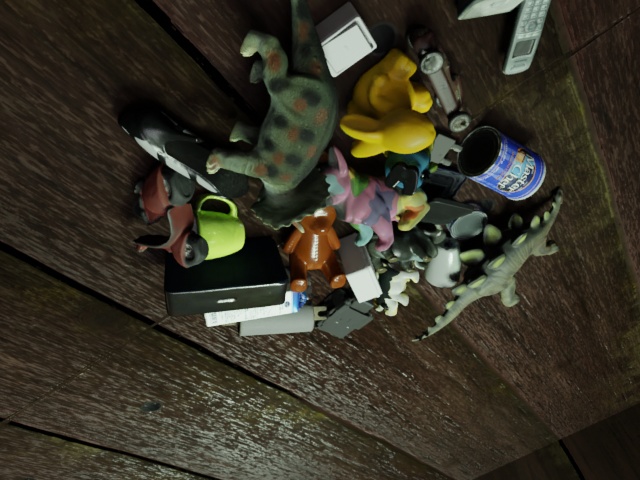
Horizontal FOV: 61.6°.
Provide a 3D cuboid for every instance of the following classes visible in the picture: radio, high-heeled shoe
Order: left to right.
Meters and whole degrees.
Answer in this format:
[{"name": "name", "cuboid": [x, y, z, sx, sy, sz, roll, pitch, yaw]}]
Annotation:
[{"name": "high-heeled shoe", "cuboid": [-0.219, -0.136, 0.891, 0.145, 0.086, 0.248, 15, 165, 19]}, {"name": "radio", "cuboid": [-0.186, 0.067, 1.049, 0.230, 0.131, 0.073, -4, 135, -16]}]

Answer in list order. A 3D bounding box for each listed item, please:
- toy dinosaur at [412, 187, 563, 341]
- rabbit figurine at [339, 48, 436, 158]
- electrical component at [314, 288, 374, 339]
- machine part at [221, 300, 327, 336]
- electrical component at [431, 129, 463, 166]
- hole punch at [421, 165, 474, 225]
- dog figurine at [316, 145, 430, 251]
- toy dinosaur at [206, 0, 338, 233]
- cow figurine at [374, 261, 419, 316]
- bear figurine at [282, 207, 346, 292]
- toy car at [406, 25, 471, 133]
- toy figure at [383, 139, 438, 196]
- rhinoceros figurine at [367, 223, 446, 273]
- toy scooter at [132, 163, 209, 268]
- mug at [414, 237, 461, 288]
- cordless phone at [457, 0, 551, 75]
[{"name": "toy dinosaur", "cuboid": [0.389, 0.065, 1.209, 0.471, 0.105, 0.198, -53, 135, 5]}, {"name": "rabbit figurine", "cuboid": [0.112, -0.198, 0.849, 0.162, 0.173, 0.121, -26, 141, 2]}, {"name": "electrical component", "cuboid": [0.060, 0.174, 1.299, 0.134, 0.058, 0.114, -41, 135, 24]}, {"name": "machine part", "cuboid": [-0.102, 0.176, 1.224, 0.243, 0.079, 0.079, -2, 135, -15]}, {"name": "electrical component", "cuboid": [0.221, -0.175, 1.018, 0.094, 0.021, 0.063, 16, 128, -25]}, {"name": "hole punch", "cuboid": [0.232, -0.089, 1.081, 0.142, 0.092, 0.116, 7, 160, -28]}, {"name": "dog figurine", "cuboid": [0.077, -0.095, 0.958, 0.191, 0.109, 0.219, -41, 117, -12]}, {"name": "toy dinosaur", "cuboid": [-0.041, -0.174, 0.794, 0.192, 0.131, 0.404, 24, 123, 1]}, {"name": "cow figurine", "cuboid": [0.161, 0.117, 1.266, 0.098, 0.068, 0.167, 4, 130, -15]}, {"name": "bear figurine", "cuboid": [-0.004, -0.006, 1.042, 0.120, 0.132, 0.195, -4, 141, -16]}, {"name": "toy car", "cuboid": [0.199, -0.260, 0.875, 0.053, 0.089, 0.202, -30, 135, 15]}, {"name": "toy figure", "cuboid": [0.156, -0.143, 0.918, 0.082, 0.180, 0.089, 43, 120, -11]}, {"name": "rhinoceros figurine", "cuboid": [0.184, 0.009, 1.135, 0.190, 0.112, 0.073, -7, 152, -26]}, {"name": "toy scooter", "cuboid": [-0.272, -0.037, 0.924, 0.135, 0.075, 0.183, -10, 99, 24]}, {"name": "mug", "cuboid": [0.274, 0.041, 1.229, 0.110, 0.081, 0.107, 17, 135, 17]}, {"name": "cordless phone", "cuboid": [0.283, -0.335, 0.836, 0.147, 0.089, 0.184, -14, 141, -6]}]
